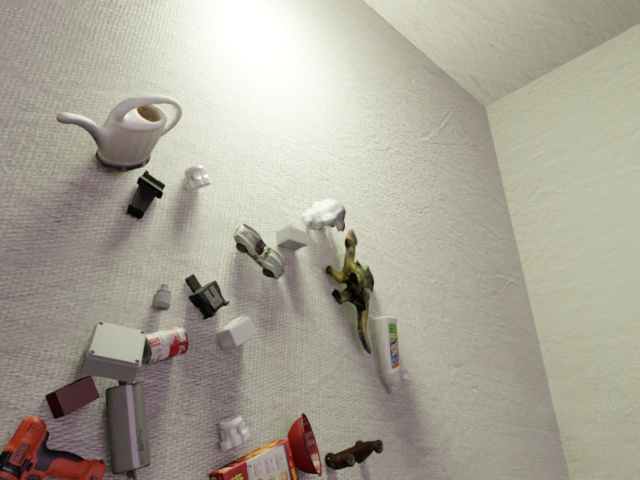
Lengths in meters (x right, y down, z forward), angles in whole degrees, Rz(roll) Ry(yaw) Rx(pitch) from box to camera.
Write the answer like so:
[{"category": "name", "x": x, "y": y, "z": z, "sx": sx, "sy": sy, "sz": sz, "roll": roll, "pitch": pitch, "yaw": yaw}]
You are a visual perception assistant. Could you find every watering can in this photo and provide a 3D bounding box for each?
[{"category": "watering can", "x": -0.488, "y": -0.259, "z": 1.247, "sx": 0.105, "sy": 0.220, "sz": 0.352, "roll": 49, "pitch": 39, "yaw": 11}]

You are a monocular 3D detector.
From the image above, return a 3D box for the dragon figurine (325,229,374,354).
[{"category": "dragon figurine", "x": 0.146, "y": 0.165, "z": 1.802, "sx": 0.245, "sy": 0.121, "sz": 0.409, "roll": -21, "pitch": 95, "yaw": -59}]

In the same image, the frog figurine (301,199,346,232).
[{"category": "frog figurine", "x": 0.005, "y": -0.089, "z": 1.773, "sx": 0.159, "sy": 0.121, "sz": 0.140, "roll": 12, "pitch": 28, "yaw": -34}]
